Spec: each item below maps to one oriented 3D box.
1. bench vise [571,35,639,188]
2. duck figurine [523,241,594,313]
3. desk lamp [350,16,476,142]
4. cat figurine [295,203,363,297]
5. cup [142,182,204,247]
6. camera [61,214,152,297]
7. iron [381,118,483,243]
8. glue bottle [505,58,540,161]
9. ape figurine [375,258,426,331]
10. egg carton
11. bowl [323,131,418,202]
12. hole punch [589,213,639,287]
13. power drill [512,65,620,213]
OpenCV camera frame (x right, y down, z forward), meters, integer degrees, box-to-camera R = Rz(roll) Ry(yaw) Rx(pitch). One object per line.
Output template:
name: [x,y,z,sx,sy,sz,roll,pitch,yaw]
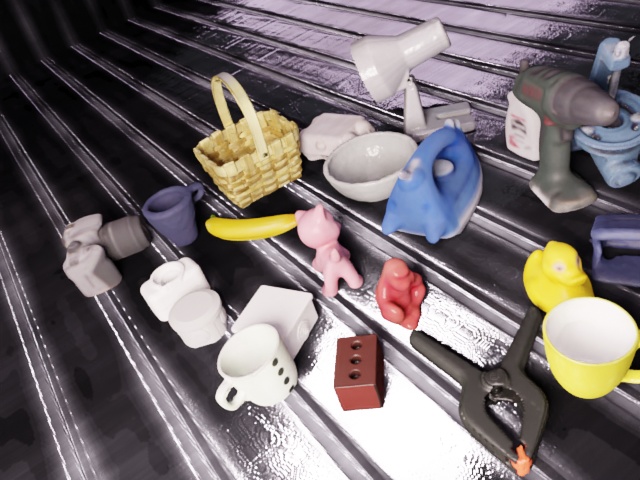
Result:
bench vise: [0.414,-0.212,0.868,0.121,0.220,0.207,-24,38,-7]
duck figurine: [0.299,0.038,0.720,0.077,0.086,0.104,-22,38,-4]
desk lamp: [0.175,-0.300,1.080,0.203,0.214,0.118,-10,39,11]
cat figurine: [0.008,0.003,0.857,0.067,0.118,0.127,-22,38,-5]
cup: [-0.250,-0.044,1.039,0.118,0.095,0.091,-37,41,-22]
camera: [-0.381,0.007,1.027,0.137,0.101,0.143,-21,38,-3]
iron: [0.188,-0.114,0.906,0.118,0.142,0.259,11,47,33]
glue bottle: [0.339,-0.218,0.945,0.037,0.173,0.077,-32,40,-16]
ape figurine: [0.105,0.064,0.763,0.078,0.092,0.075,-33,40,-18]
egg carton: [0.030,-0.199,1.134,0.149,0.069,0.107,13,48,34]
bowl: [0.095,-0.117,1.003,0.167,0.075,0.167,-11,38,9]
hole punch: [0.398,-0.003,0.725,0.108,0.091,0.101,5,44,27]
power drill: [0.352,-0.149,0.827,0.075,0.209,0.229,-19,38,0]
